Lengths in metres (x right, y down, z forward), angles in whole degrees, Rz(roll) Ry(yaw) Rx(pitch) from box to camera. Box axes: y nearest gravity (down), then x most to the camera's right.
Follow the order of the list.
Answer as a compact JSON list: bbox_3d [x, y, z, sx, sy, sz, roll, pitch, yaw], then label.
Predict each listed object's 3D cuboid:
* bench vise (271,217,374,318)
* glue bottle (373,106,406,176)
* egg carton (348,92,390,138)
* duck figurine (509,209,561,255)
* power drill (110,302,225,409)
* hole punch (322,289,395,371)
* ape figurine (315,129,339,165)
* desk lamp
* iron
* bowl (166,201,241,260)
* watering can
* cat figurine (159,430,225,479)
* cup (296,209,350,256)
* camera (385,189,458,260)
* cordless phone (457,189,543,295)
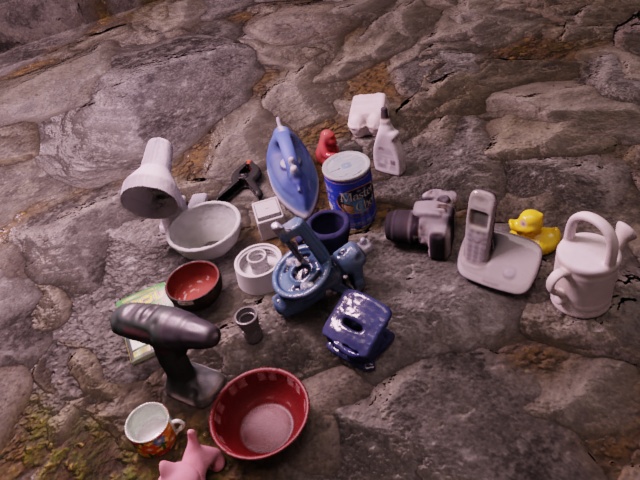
[{"bbox_3d":[-0.010,0.025,1.056,0.208,0.220,0.121,-36,46,-24],"label":"bench vise"},{"bbox_3d":[0.158,-0.233,1.335,0.077,0.173,0.037,21,51,32],"label":"glue bottle"},{"bbox_3d":[0.132,-0.337,1.534,0.107,0.069,0.150,-2,42,11],"label":"egg carton"},{"bbox_3d":[0.410,-0.020,1.104,0.104,0.086,0.077,-1,43,12],"label":"duck figurine"},{"bbox_3d":[-0.232,0.183,0.943,0.228,0.209,0.076,12,47,26],"label":"power drill"},{"bbox_3d":[0.066,0.154,0.991,0.108,0.091,0.101,24,53,34],"label":"hole punch"},{"bbox_3d":[0.023,-0.233,1.429,0.076,0.092,0.078,5,44,19],"label":"ape figurine"},{"bbox_3d":[-0.349,-0.108,1.289,0.117,0.214,0.203,-6,42,8],"label":"desk lamp"},{"bbox_3d":[-0.067,-0.177,1.351,0.118,0.142,0.257,-16,42,-4],"label":"iron"},{"bbox_3d":[-0.246,-0.008,1.259,0.167,0.075,0.167,-7,42,6],"label":"bowl"},{"bbox_3d":[0.451,0.028,0.959,0.100,0.194,0.173,23,53,34],"label":"watering can"},{"bbox_3d":[-0.195,0.340,0.830,0.067,0.118,0.128,-2,42,11],"label":"cat figurine"},{"bbox_3d":[0.011,0.004,1.168,0.118,0.095,0.091,-26,43,-14],"label":"cup"},{"bbox_3d":[0.206,-0.044,1.169,0.136,0.101,0.143,4,44,18],"label":"camera"},{"bbox_3d":[0.323,0.000,1.027,0.147,0.185,0.094,17,50,30],"label":"cordless phone"}]
